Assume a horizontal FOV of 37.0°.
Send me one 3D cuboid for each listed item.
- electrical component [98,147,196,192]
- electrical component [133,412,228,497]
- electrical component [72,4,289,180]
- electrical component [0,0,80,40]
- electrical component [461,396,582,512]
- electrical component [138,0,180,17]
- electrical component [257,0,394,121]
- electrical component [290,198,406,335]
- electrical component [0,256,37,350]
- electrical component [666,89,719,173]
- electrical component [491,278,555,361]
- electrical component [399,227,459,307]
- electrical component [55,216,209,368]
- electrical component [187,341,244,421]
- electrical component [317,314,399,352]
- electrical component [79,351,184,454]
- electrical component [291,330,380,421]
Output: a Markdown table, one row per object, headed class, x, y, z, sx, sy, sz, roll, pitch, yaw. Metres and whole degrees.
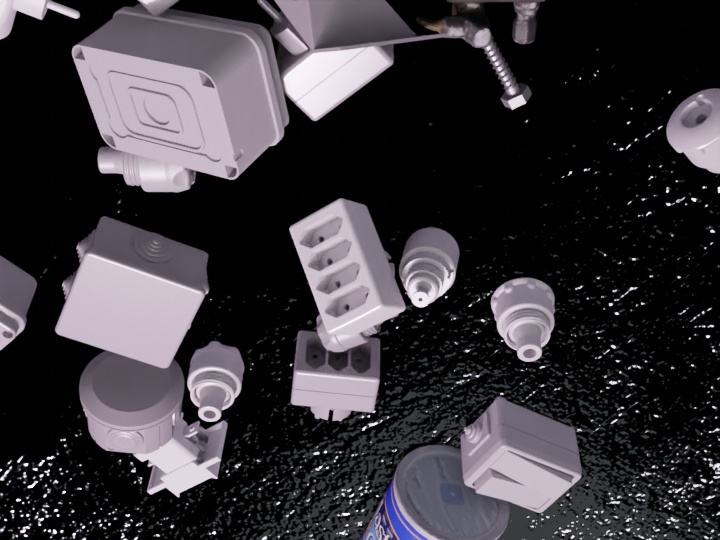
| class | x | y | z | sx | sy | sz | roll | pitch | yaw |
| --- | --- | --- | --- | --- | --- | --- | --- | --- | --- |
| electrical component | -0.143 | -0.073 | 0.718 | 0.062 | 0.043 | 0.043 | 0 | 131 | 3 |
| electrical component | -0.156 | 0.152 | 0.917 | 0.081 | 0.042 | 0.063 | -29 | 121 | 24 |
| electrical component | -0.106 | -0.110 | 0.647 | 0.113 | 0.057 | 0.078 | 16 | 137 | 28 |
| electrical component | -0.201 | -0.172 | 0.633 | 0.079 | 0.044 | 0.077 | 19 | 129 | -15 |
| electrical component | 0.129 | 0.156 | 0.898 | 0.096 | 0.061 | 0.061 | 23 | 128 | -18 |
| electrical component | -0.121 | -0.177 | 0.605 | 0.047 | 0.076 | 0.065 | -28 | 125 | 24 |
| electrical component | -0.028 | -0.144 | 0.651 | 0.066 | 0.047 | 0.077 | -33 | 123 | 26 |
| electrical component | 0.000 | 0.000 | 0.765 | 0.047 | 0.083 | 0.076 | -28 | 163 | 24 |
| electrical component | -0.309 | 0.036 | 0.809 | 0.113 | 0.057 | 0.078 | -36 | 122 | 28 |
| electrical component | 0.233 | -0.084 | 0.699 | 0.048 | 0.048 | 0.062 | -33 | 129 | 26 |
| electrical component | 0.123 | 0.040 | 0.797 | 0.048 | 0.062 | 0.048 | 1 | 131 | 1 |
| electrical component | 0.047 | 0.001 | 0.759 | 0.040 | 0.078 | 0.040 | 5 | 120 | 8 |
| electrical component | -0.166 | 0.016 | 0.793 | 0.100 | 0.048 | 0.099 | 20 | 129 | -15 |
| electrical component | -0.115 | 0.091 | 0.848 | 0.043 | 0.062 | 0.043 | 1 | 131 | 1 |
| electrical component | 0.000 | 0.039 | 0.818 | 0.061 | 0.035 | 0.035 | -20 | 127 | 16 |
| electrical component | -0.179 | 0.102 | 0.850 | 0.080 | 0.080 | 0.051 | 6 | 136 | -4 |
| electrical component | -0.021 | 0.093 | 0.857 | 0.066 | 0.047 | 0.076 | 6 | 131 | -4 |
